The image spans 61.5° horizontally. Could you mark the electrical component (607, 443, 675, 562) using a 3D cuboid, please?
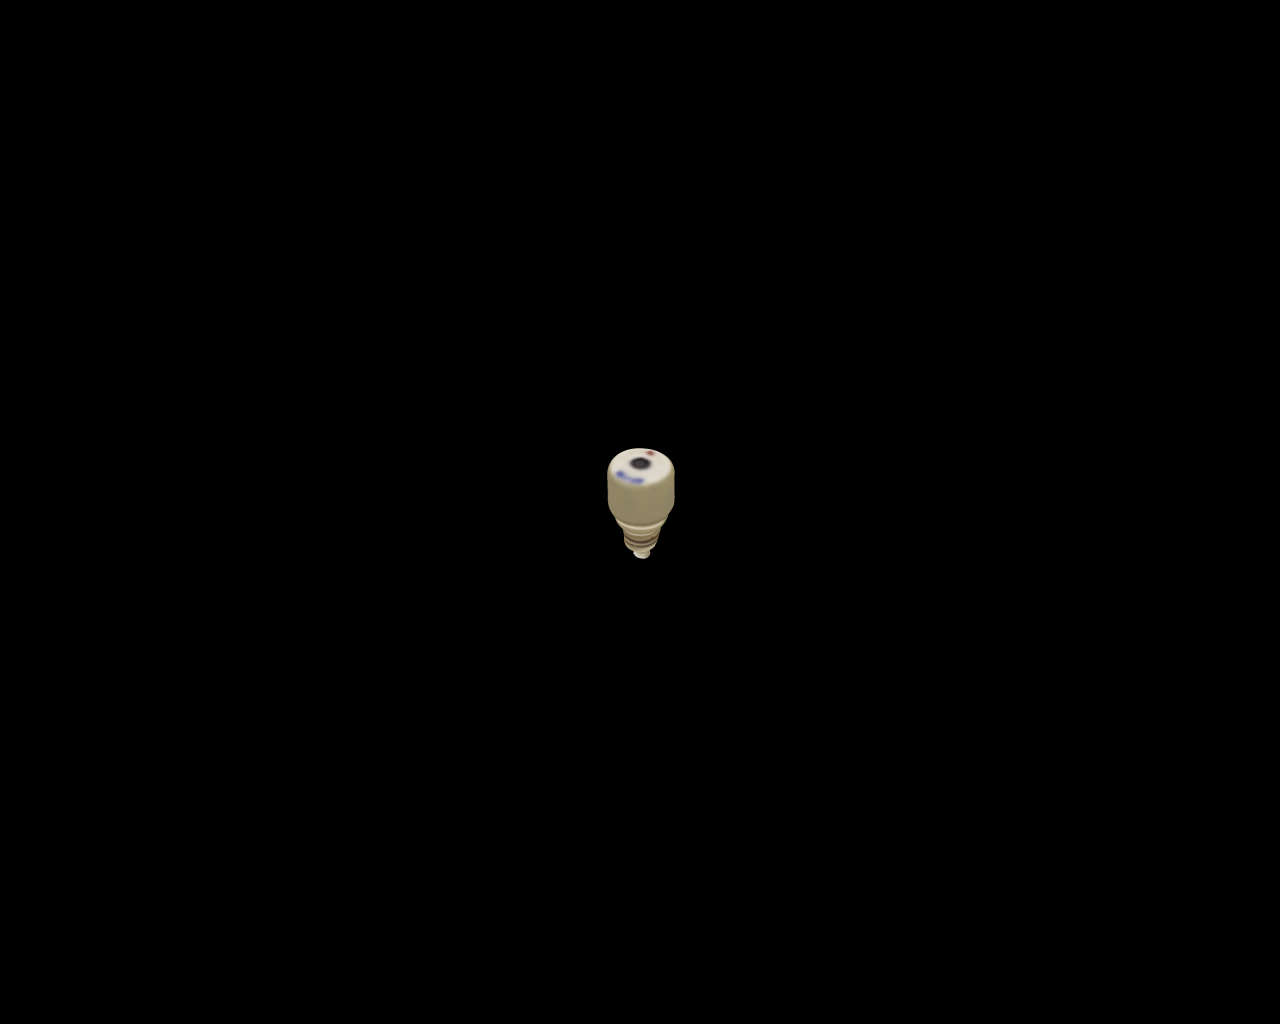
[{"bbox_3d":[0.001,-0.003,0.650,0.040,0.078,0.040,0,40,0],"label":"electrical component"}]
